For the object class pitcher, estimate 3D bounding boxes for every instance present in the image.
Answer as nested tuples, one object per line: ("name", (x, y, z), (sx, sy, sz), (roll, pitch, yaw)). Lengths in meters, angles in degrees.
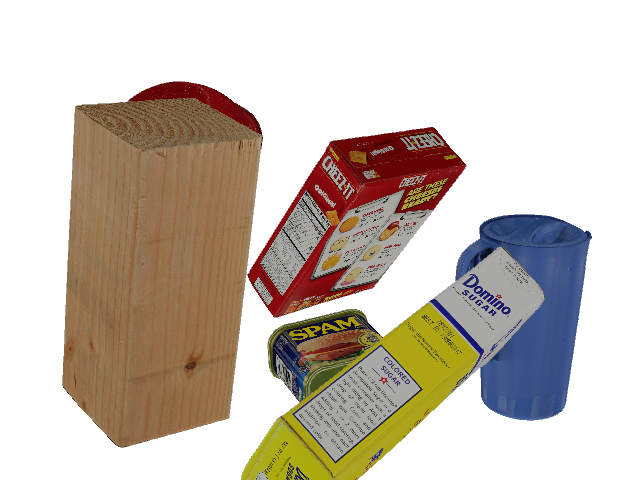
("pitcher", (0.250, 0.097, 1.327), (0.149, 0.243, 0.144), (6, 19, 17))

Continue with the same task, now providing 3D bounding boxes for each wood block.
("wood block", (-0.108, 0.019, 0.706), (0.090, 0.206, 0.090), (-10, 28, -37))

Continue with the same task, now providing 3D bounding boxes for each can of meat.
("can of meat", (0.014, 0.111, 0.964), (0.102, 0.057, 0.084), (-12, 26, -20))

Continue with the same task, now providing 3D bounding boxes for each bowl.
("bowl", (-0.138, -0.096, 0.977), (0.162, 0.162, 0.055), (0, -42, 18))

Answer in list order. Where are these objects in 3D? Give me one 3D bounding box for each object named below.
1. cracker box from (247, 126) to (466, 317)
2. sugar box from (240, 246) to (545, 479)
("cracker box", (0.035, -0.021, 1.157), (0.163, 0.072, 0.214), (-13, -33, -43))
("sugar box", (0.041, 0.080, 0.575), (0.175, 0.048, 0.093), (-31, -18, -33))
